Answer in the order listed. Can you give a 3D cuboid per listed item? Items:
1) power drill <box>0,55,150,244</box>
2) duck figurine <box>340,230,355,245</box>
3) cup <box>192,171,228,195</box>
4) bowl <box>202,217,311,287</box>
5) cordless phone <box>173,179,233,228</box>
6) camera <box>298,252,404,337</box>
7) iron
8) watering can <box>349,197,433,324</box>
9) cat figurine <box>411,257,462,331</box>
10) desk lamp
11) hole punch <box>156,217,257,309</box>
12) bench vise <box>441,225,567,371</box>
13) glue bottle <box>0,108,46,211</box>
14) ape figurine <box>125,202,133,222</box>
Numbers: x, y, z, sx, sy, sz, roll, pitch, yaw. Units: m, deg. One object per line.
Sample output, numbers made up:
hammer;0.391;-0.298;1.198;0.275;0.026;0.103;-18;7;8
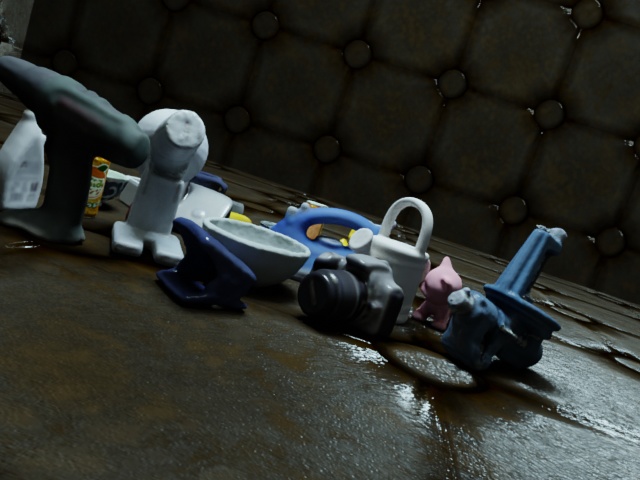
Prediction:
power drill;-0.345;-0.111;0.751;0.229;0.208;0.076;19;8;6
duck figurine;0.078;0.011;1.304;0.078;0.086;0.104;13;10;-35
cup;-0.261;-0.100;1.269;0.117;0.095;0.092;22;9;24
bowl;-0.102;0.025;0.850;0.167;0.075;0.167;18;8;-2
cordless phone;-0.226;-0.105;1.057;0.147;0.185;0.094;19;8;8
camera;0.028;0.063;0.795;0.142;0.101;0.137;25;11;42
iron;0.009;0.004;1.005;0.259;0.141;0.118;16;8;-16
watering can;0.118;0.026;0.908;0.100;0.194;0.173;22;9;27
cat figurine;0.210;0.088;0.969;0.067;0.118;0.128;23;9;31
desk lamp;-0.229;-0.091;0.853;0.118;0.213;0.202;15;9;-23
hole punch;-0.135;0.027;0.709;0.101;0.091;0.108;12;10;-39
bench vise;0.277;0.080;0.807;0.121;0.220;0.208;24;10;36
glue bottle;-0.422;-0.128;0.817;0.037;0.173;0.078;20;8;12
ape figurine;-0.276;-0.055;0.940;0.078;0.092;0.076;13;10;-32
